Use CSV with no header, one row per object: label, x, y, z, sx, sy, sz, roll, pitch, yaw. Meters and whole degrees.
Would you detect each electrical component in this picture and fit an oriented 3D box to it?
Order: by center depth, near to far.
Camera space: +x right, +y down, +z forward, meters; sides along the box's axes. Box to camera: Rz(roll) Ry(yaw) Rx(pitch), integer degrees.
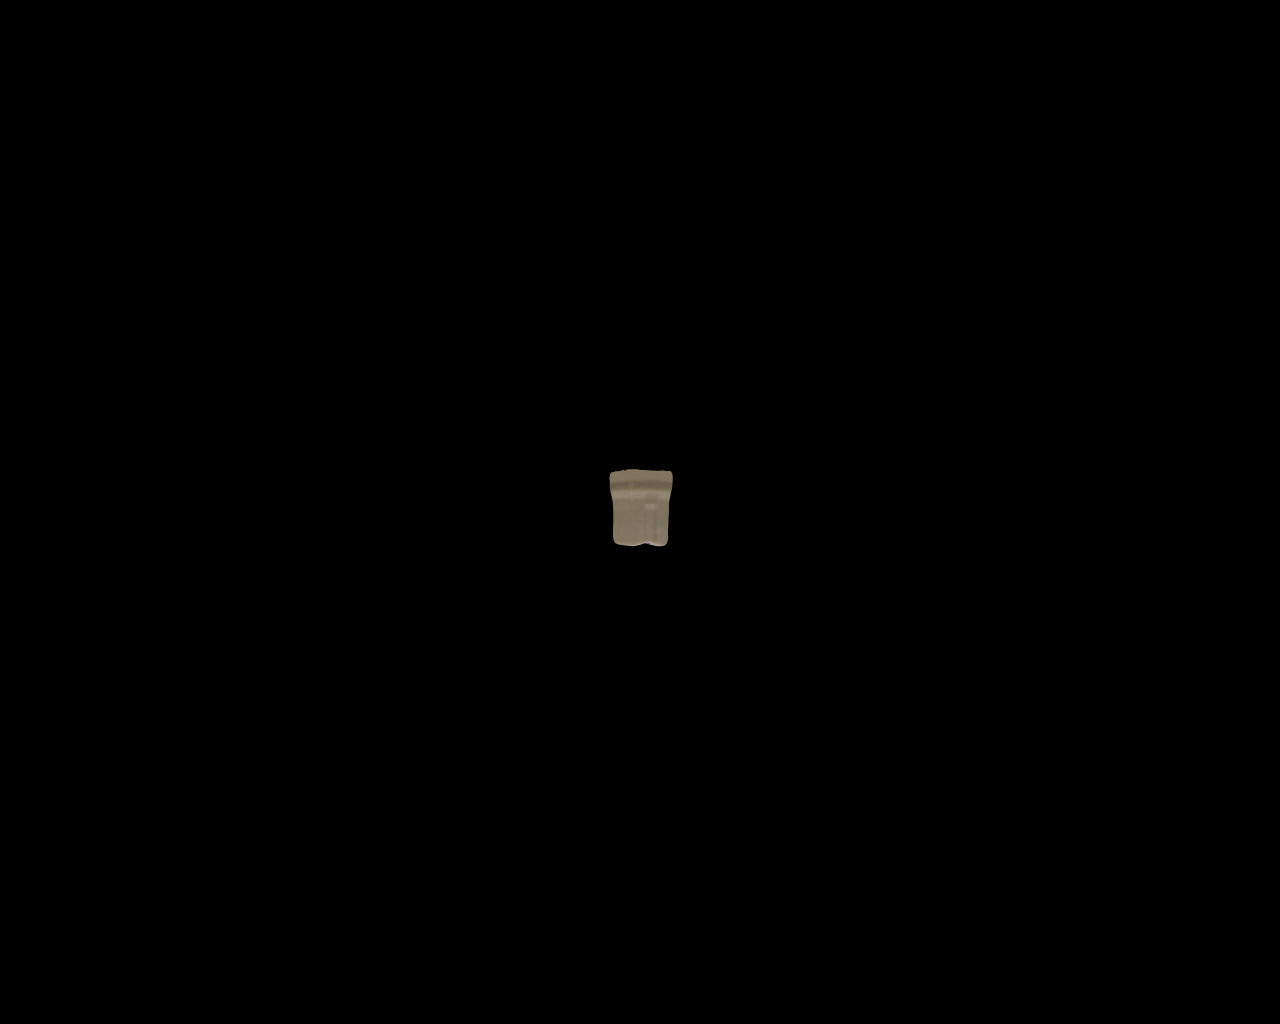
electrical component,0.001,-0.003,0.650,0.040,0.046,0.040,0,-3,0
